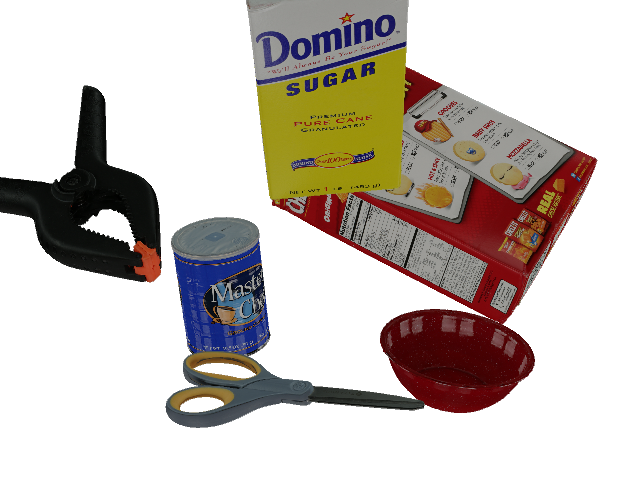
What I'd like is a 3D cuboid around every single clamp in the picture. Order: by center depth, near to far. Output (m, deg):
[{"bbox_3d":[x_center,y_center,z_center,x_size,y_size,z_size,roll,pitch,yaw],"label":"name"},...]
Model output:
[{"bbox_3d":[-0.185,-0.042,0.832,0.210,0.036,0.164,32,58,28],"label":"clamp"}]

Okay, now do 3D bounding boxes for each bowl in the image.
[{"bbox_3d":[0.140,0.133,1.120,0.162,0.055,0.162,5,25,-2],"label":"bowl"}]

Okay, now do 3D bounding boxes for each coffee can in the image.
[{"bbox_3d":[-0.117,0.057,1.264,0.103,0.140,0.103,-4,26,2],"label":"coffee can"}]

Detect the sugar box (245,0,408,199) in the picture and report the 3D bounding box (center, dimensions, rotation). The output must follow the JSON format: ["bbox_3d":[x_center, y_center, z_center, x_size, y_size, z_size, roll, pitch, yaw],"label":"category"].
[{"bbox_3d":[0.006,-0.097,0.666,0.093,0.048,0.176,-6,-34,-1],"label":"sugar box"}]

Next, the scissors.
[{"bbox_3d":[-0.032,0.124,0.808,0.202,0.016,0.096,12,33,31],"label":"scissors"}]

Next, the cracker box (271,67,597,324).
[{"bbox_3d":[0.092,-0.047,0.864,0.214,0.072,0.164,27,48,14],"label":"cracker box"}]
